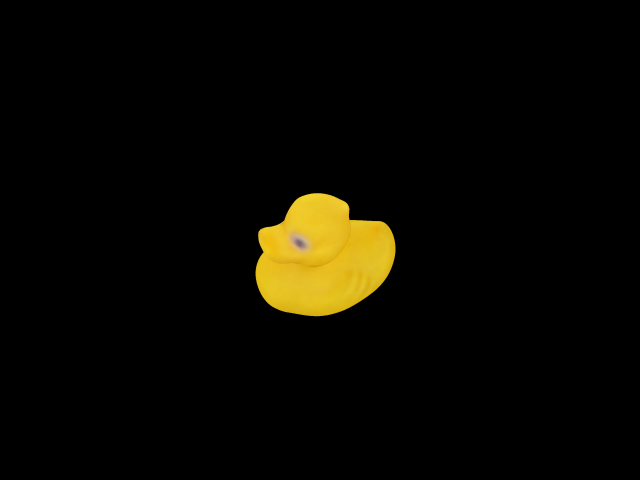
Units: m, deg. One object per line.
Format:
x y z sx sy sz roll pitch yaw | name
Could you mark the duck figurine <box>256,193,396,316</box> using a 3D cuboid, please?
0.004 0.001 0.400 0.104 0.086 0.077 -14 57 -9 | duck figurine
